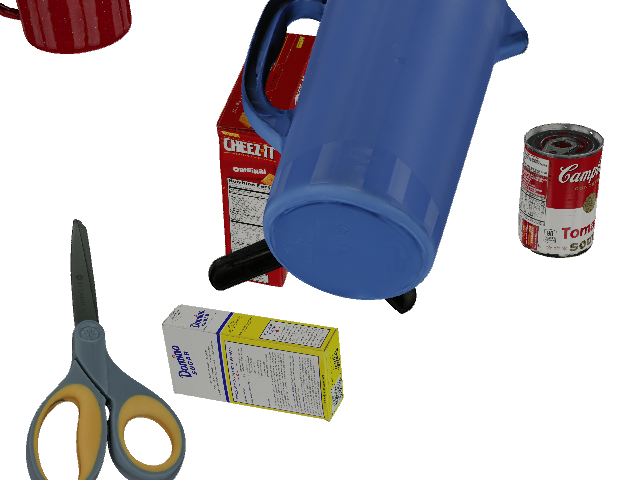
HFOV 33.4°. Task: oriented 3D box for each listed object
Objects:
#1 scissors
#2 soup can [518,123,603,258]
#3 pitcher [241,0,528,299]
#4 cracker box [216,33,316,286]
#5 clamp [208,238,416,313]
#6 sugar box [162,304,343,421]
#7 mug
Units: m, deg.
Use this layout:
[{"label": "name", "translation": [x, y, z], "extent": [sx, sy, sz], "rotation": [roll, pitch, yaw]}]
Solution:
[{"label": "scissors", "translation": [-0.120, 0.069, 0.636], "extent": [0.096, 0.201, 0.016], "rotation": [13, -45, -10]}, {"label": "soup can", "translation": [0.212, -0.044, 0.948], "extent": [0.068, 0.102, 0.068], "rotation": [-2, 29, 1]}, {"label": "pitcher", "translation": [0.033, -0.086, 0.714], "extent": [0.149, 0.242, 0.145], "rotation": [-21, -52, 40]}, {"label": "cracker box", "translation": [-0.053, -0.084, 1.110], "extent": [0.072, 0.164, 0.214], "rotation": [9, -43, 8]}, {"label": "clamp", "translation": [0.018, -0.001, 0.905], "extent": [0.165, 0.036, 0.209], "rotation": [11, 29, 15]}, {"label": "sugar box", "translation": [-0.068, 0.122, 1.077], "extent": [0.176, 0.093, 0.048], "rotation": [9, 34, 21]}, {"label": "mug", "translation": [-0.197, -0.190, 0.788], "extent": [0.117, 0.081, 0.093], "rotation": [-2, 36, 1]}]
